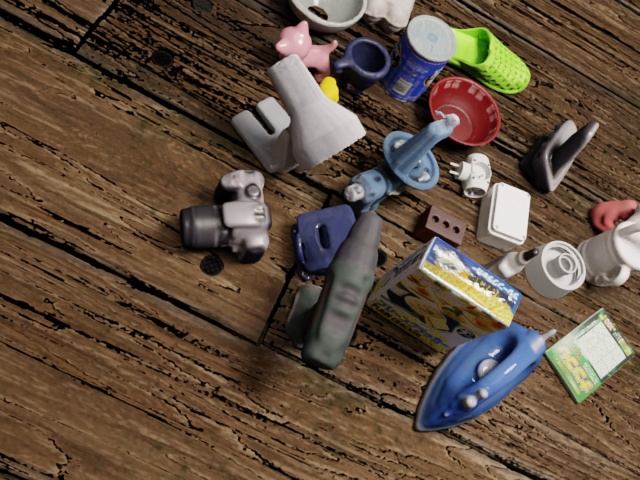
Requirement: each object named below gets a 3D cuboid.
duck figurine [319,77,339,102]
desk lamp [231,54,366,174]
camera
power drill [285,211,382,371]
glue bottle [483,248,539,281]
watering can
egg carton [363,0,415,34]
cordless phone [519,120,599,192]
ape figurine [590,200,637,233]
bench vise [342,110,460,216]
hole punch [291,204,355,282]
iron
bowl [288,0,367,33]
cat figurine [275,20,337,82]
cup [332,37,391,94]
[{"bbox_3d":[0.004,-0.252,1.054,0.077,0.086,0.104,20,65,-10],"label":"duck figurine"},{"bbox_3d":[-0.040,-0.190,0.945,0.118,0.213,0.203,-37,84,-26],"label":"desk lamp"},{"bbox_3d":[-0.153,-0.041,0.913,0.137,0.100,0.143,-3,71,-19],"label":"camera"},{"bbox_3d":[0.017,0.087,0.861,0.076,0.208,0.230,21,65,-9],"label":"power drill"},{"bbox_3d":[0.322,0.048,0.997,0.078,0.173,0.037,-35,83,-26],"label":"glue bottle"},{"bbox_3d":[0.590,0.009,1.089,0.101,0.193,0.173,13,66,-13],"label":"watering can"},{"bbox_3d":[0.147,-0.514,1.211,0.107,0.069,0.150,21,65,-10],"label":"egg carton"},{"bbox_3d":[0.503,-0.192,1.142,0.094,0.185,0.148,39,63,-1],"label":"cordless phone"},{"bbox_3d":[0.610,-0.052,1.176,0.078,0.092,0.076,-29,81,-25],"label":"ape figurine"},{"bbox_3d":[0.145,-0.121,0.976,0.121,0.219,0.208,40,63,0],"label":"bench vise"},{"bbox_3d":[0.009,0.003,0.955,0.101,0.091,0.108,-5,72,-20],"label":"hole punch"},{"bbox_3d":[0.273,0.224,0.931,0.259,0.141,0.118,-34,83,-26],"label":"iron"},{"bbox_3d":[0.006,-0.476,1.146,0.168,0.074,0.167,6,68,-16],"label":"bowl"},{"bbox_3d":[-0.029,-0.356,1.065,0.128,0.117,0.067,-3,71,-19],"label":"cat figurine"},{"bbox_3d":[0.066,-0.321,1.096,0.118,0.095,0.091,-19,77,-24],"label":"cup"}]
